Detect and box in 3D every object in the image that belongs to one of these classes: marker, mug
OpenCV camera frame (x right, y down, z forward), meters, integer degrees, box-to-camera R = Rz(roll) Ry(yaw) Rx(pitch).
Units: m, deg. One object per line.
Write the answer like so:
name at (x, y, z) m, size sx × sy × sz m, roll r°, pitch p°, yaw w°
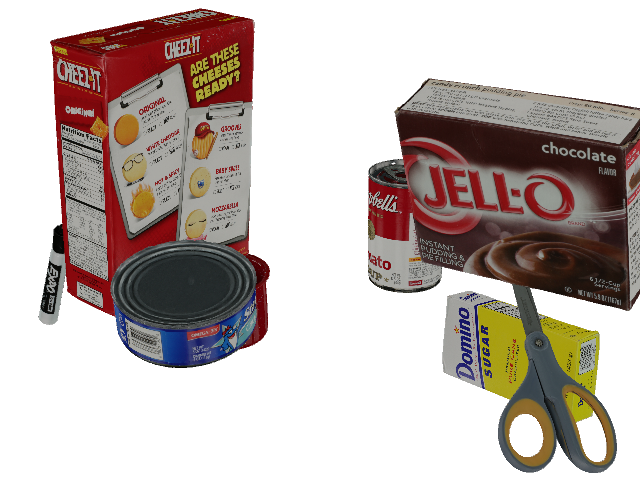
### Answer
marker at (-0.259, 0.033, 1.044) m, size 0.020 × 0.121 × 0.020 m, roll 13°, pitch 36°, yaw -10°
mug at (-0.108, 0.077, 1.216) m, size 0.093 × 0.081 × 0.117 m, roll 13°, pitch 34°, yaw 24°

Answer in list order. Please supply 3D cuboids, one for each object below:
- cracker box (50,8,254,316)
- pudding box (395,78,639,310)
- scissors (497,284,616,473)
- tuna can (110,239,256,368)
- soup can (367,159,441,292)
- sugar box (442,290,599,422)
cracker box at (-0.132, -0.068, 0.868) m, size 0.072 × 0.214 × 0.163 m, roll 19°, pitch 29°, yaw 33°
pudding box at (0.095, -0.023, 0.495) m, size 0.114 × 0.090 × 0.039 m, roll 12°, pitch 44°, yaw 31°
scissors at (0.156, 0.095, 0.833) m, size 0.096 × 0.202 × 0.016 m, roll -20°, pitch -27°, yaw -14°
tuna can at (-0.080, 0.037, 0.637) m, size 0.086 × 0.034 × 0.086 m, roll 0°, pitch 34°, yaw 0°
soup can at (0.076, -0.013, 0.941) m, size 0.068 × 0.102 × 0.068 m, roll -1°, pitch 23°, yaw 0°
sugar box at (0.207, 0.120, 1.129) m, size 0.048 × 0.093 × 0.177 m, roll -11°, pitch 18°, yaw -42°
